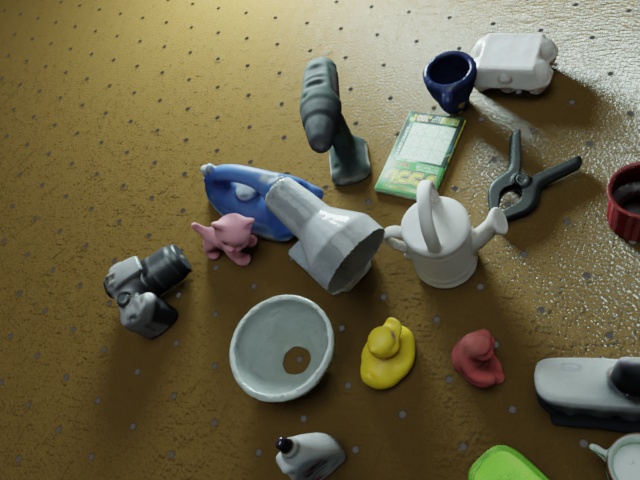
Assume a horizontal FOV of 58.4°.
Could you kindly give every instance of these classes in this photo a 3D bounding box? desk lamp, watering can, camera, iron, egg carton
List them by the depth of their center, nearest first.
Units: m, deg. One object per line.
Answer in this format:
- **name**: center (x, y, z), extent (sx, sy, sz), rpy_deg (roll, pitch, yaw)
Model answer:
- **watering can**: center (0.176, -0.016, 0.828), extent (0.172, 0.194, 0.100), rpy_deg (-23, 56, 7)
- **desk lamp**: center (0.008, 0.003, 0.869), extent (0.118, 0.214, 0.202), rpy_deg (-46, 56, -8)
- **egg carton**: center (0.337, -0.310, 1.011), extent (0.150, 0.070, 0.107), rpy_deg (10, 66, 25)
- **camera**: center (-0.299, 0.075, 1.013), extent (0.137, 0.101, 0.143), rpy_deg (-34, 55, 0)
- **iron**: center (-0.132, -0.091, 1.021), extent (0.257, 0.142, 0.119), rpy_deg (14, 68, 27)

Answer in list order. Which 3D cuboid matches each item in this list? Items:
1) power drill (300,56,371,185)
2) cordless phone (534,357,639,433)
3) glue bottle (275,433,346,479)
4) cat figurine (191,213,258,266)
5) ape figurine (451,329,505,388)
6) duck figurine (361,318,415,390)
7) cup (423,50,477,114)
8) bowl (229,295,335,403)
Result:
- **power drill**: center (0.023, -0.190, 0.977), extent (0.075, 0.209, 0.229), rpy_deg (-14, 58, 13)
- **cordless phone**: center (0.330, 0.161, 0.673), extent (0.147, 0.185, 0.094), rpy_deg (-5, 60, 19)
- **glue bottle**: center (-0.023, 0.281, 0.746), extent (0.078, 0.173, 0.037), rpy_deg (-41, 56, -5)
- **cat figurine**: center (-0.166, -0.011, 1.002), extent (0.127, 0.118, 0.067), rpy_deg (8, 65, 25)
- **ape figurine**: center (0.214, 0.155, 0.778), extent (0.076, 0.092, 0.078), rpy_deg (14, 68, 27)
- **duck figurine**: center (0.091, 0.160, 0.826), extent (0.077, 0.086, 0.105), rpy_deg (24, 72, 30)
- **cup**: center (0.232, -0.258, 1.006), extent (0.091, 0.095, 0.118), rpy_deg (-2, 61, 20)
- **bowl**: center (-0.049, 0.173, 0.878), extent (0.167, 0.075, 0.167), rpy_deg (-9, 59, 16)
